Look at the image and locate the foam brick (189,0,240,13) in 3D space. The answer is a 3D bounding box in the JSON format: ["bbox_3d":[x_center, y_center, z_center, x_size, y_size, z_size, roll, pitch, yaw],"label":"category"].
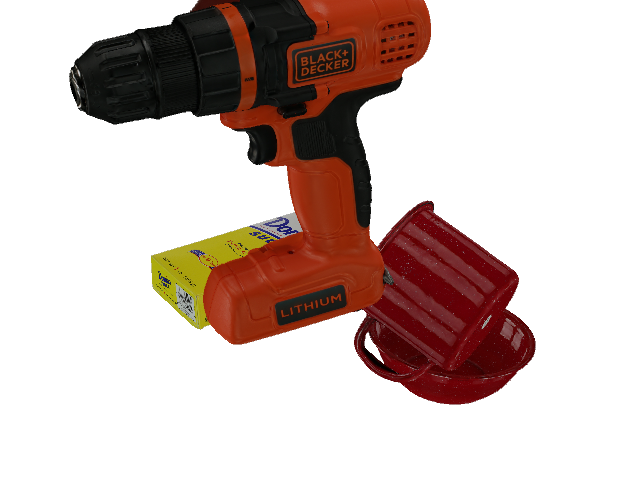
[{"bbox_3d":[-0.075,-0.148,0.813,0.053,0.051,0.078,14,34,4],"label":"foam brick"}]

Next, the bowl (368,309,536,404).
[{"bbox_3d":[0.124,0.110,1.033,0.162,0.055,0.162,3,26,-2],"label":"bowl"}]

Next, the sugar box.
[{"bbox_3d":[-0.069,0.026,1.059,0.175,0.048,0.093,-21,37,-30],"label":"sugar box"}]

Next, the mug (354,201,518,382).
[{"bbox_3d":[0.072,0.043,0.720,0.081,0.117,0.093,37,-1,17],"label":"mug"}]

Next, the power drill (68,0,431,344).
[{"bbox_3d":[-0.030,-0.037,0.561,0.184,0.188,0.057,-14,38,-18],"label":"power drill"}]
